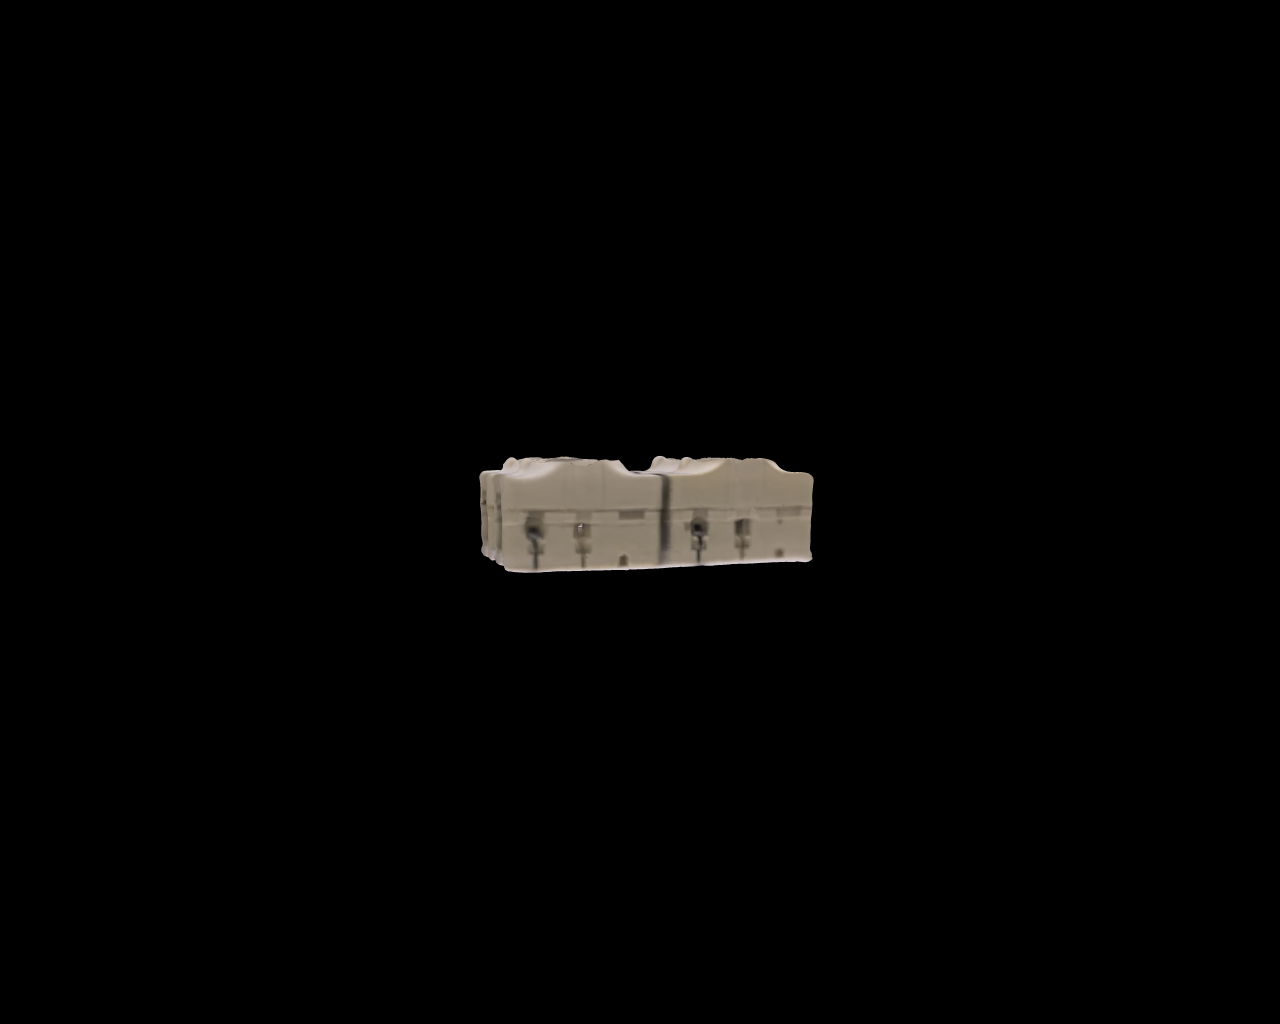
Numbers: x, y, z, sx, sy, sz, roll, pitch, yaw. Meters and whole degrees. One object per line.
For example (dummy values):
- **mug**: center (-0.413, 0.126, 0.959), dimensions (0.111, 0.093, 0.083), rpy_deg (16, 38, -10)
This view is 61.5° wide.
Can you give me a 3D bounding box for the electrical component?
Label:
- **electrical component**: center (0.001, -0.003, 0.650), dimensions (0.186, 0.060, 0.105), rpy_deg (-1, 4, -15)
